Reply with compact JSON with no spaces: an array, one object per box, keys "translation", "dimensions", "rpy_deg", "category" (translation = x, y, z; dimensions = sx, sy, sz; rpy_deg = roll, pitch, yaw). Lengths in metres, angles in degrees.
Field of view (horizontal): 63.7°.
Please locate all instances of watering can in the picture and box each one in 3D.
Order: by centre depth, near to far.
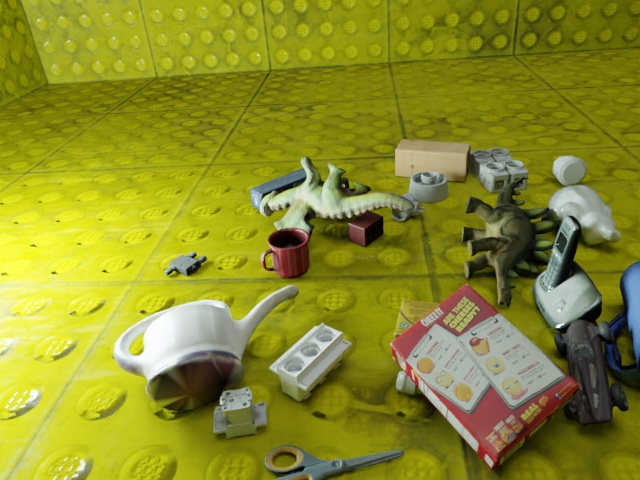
[{"translation":[-0.182,0.173,0.906],"dimensions":[0.349,0.102,0.228],"rpy_deg":[-13,32,-13],"category":"watering can"}]

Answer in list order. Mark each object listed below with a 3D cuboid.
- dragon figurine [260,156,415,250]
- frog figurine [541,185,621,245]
[{"translation":[0.004,-0.063,1.246],"dimensions":[0.414,0.120,0.244],"rpy_deg":[26,78,39],"category":"dragon figurine"},{"translation":[0.603,-0.057,1.168],"dimensions":[0.137,0.121,0.161],"rpy_deg":[9,16,-14],"category":"frog figurine"}]
